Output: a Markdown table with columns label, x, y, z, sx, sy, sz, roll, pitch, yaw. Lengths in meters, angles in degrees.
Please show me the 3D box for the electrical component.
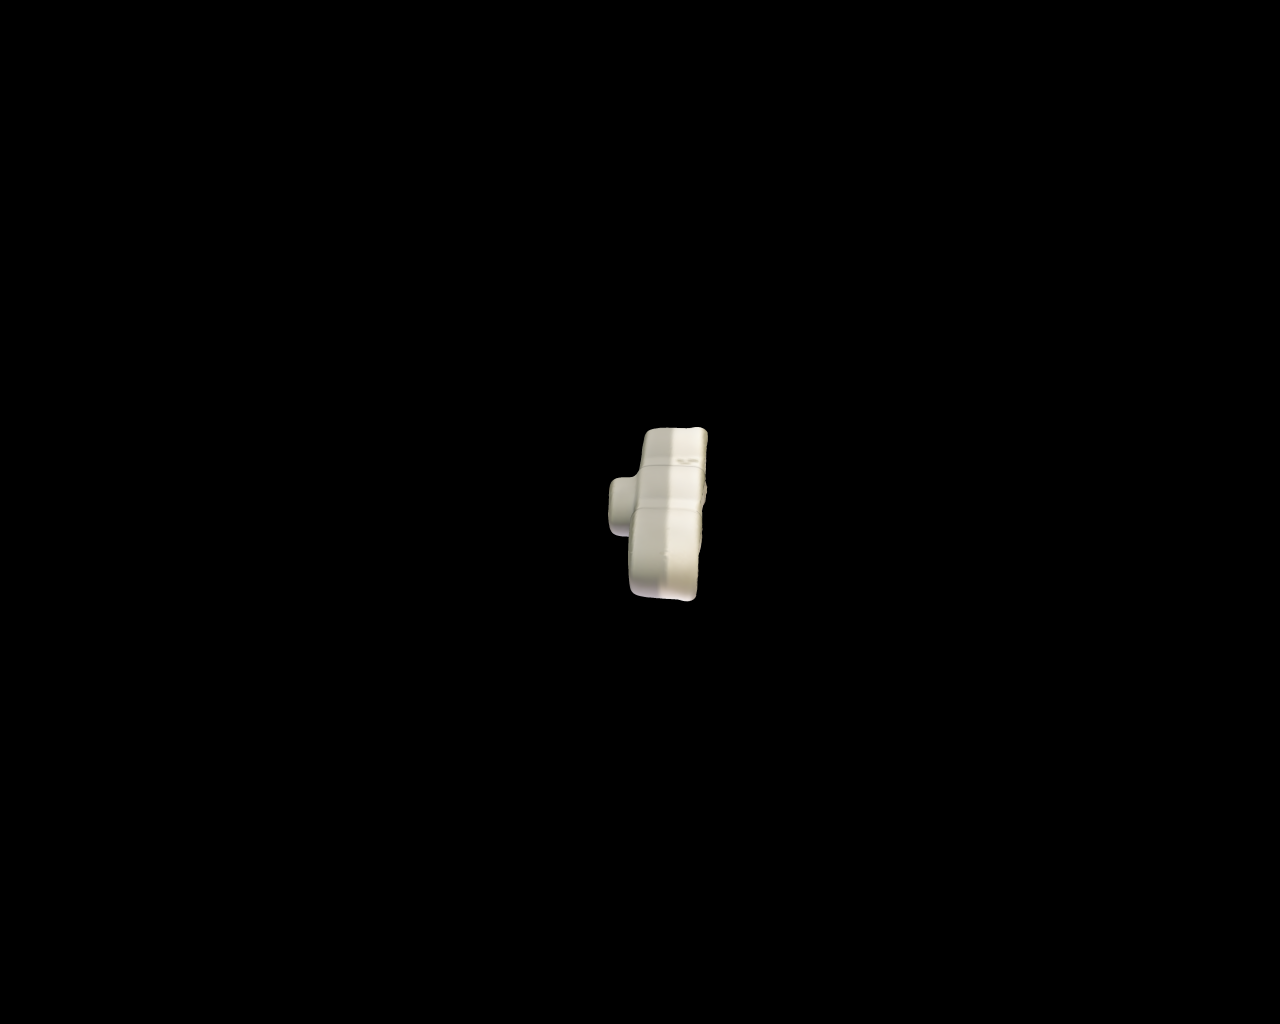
| label | x | y | z | sx | sy | sz | roll | pitch | yaw |
| --- | --- | --- | --- | --- | --- | --- | --- | --- | --- |
| electrical component | 0.001 | -0.003 | 0.650 | 0.074 | 0.052 | 0.138 | 3 | 37 | 4 |
